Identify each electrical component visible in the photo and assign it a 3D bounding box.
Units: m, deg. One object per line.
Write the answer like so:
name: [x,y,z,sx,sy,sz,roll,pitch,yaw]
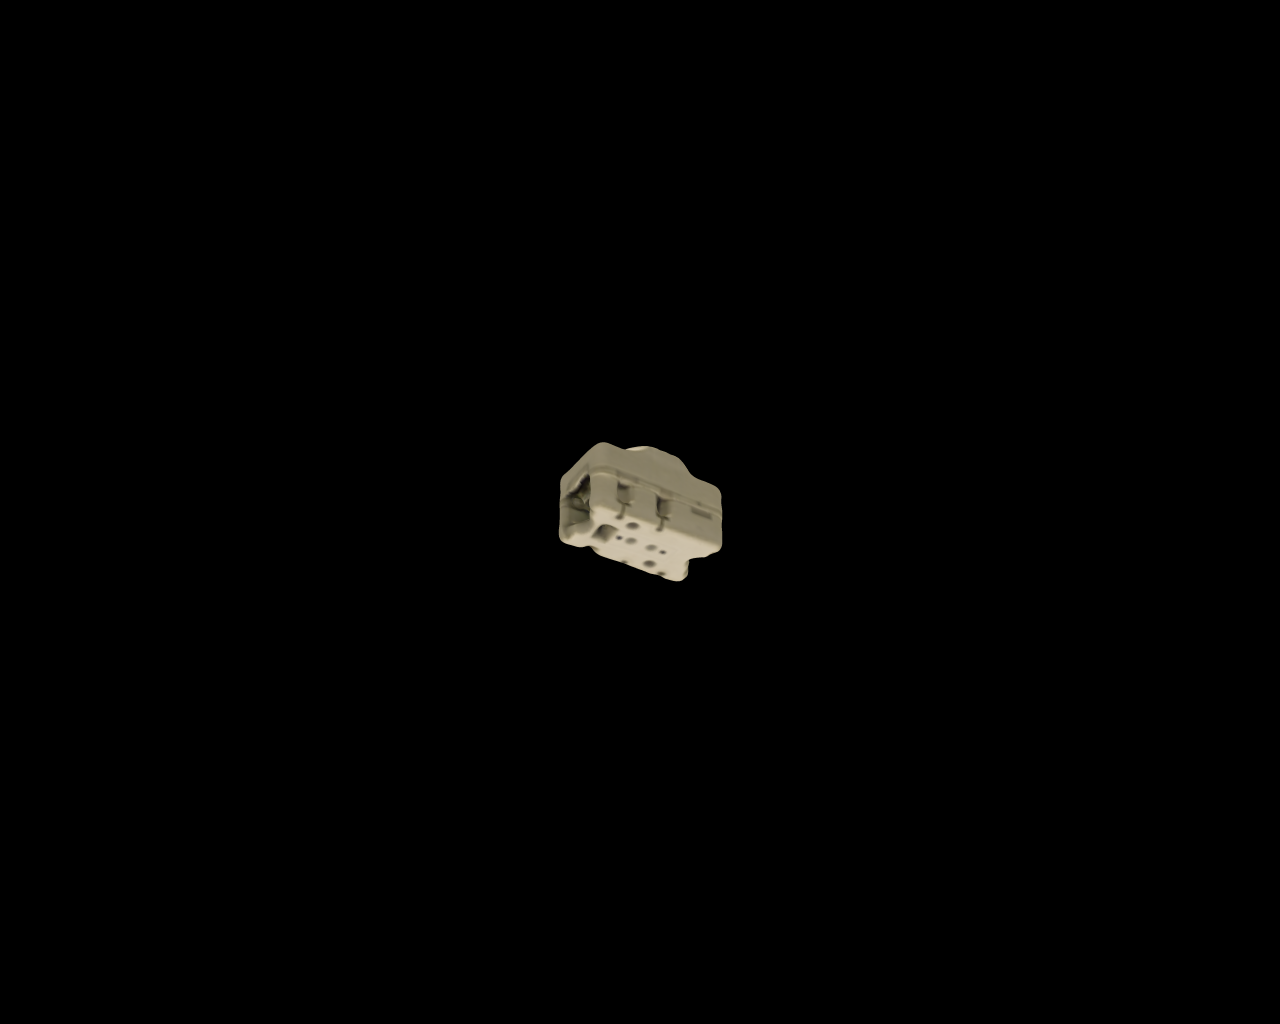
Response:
electrical component: [0.001,-0.003,0.650,0.089,0.056,0.050,21,-40,-26]
